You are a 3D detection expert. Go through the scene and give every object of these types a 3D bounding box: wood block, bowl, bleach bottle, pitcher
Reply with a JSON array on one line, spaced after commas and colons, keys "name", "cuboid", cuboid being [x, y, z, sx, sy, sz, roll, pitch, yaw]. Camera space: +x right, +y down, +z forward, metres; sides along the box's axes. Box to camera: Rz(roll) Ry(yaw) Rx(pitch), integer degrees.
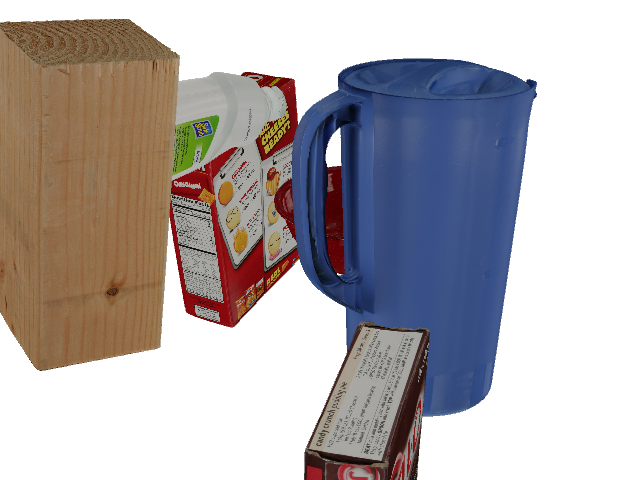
[{"name": "wood block", "cuboid": [-0.155, -0.031, 0.695, 0.090, 0.206, 0.090, -9, 30, -31]}, {"name": "bowl", "cuboid": [0.039, -0.012, 0.944, 0.162, 0.055, 0.162, 1, 26, -1]}, {"name": "bleach bottle", "cuboid": [-0.142, -0.082, 0.894, 0.250, 0.068, 0.103, -19, -32, -30]}, {"name": "pitcher", "cuboid": [0.066, -0.002, 0.753, 0.149, 0.243, 0.145, 6, 21, 13]}]

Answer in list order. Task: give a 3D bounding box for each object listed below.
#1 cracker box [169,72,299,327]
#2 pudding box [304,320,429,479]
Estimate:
[{"name": "cracker box", "cuboid": [-0.086, -0.044, 1.109, 0.072, 0.214, 0.164, 13, 36, 26]}, {"name": "pudding box", "cuboid": [0.021, 0.101, 0.476, 0.039, 0.090, 0.113, 8, 26, 10]}]
